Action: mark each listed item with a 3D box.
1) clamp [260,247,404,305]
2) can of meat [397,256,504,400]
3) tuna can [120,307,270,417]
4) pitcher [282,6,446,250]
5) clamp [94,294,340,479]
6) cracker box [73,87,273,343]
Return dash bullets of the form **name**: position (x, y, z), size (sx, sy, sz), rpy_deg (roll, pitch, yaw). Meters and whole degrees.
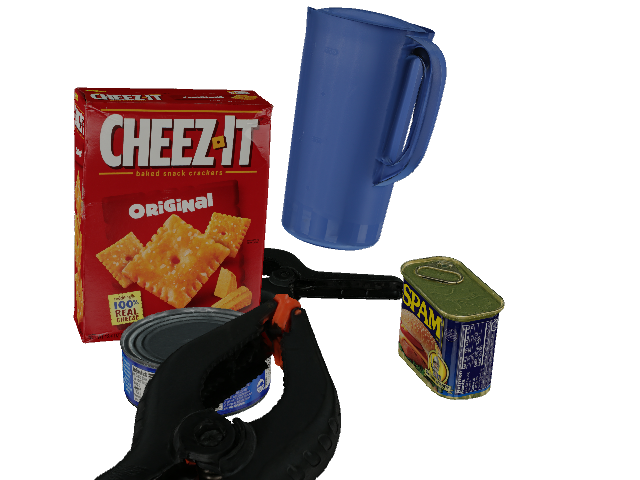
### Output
- **clamp**: position (-0.038, 0.055, 1.109), size (0.210, 0.036, 0.164), rpy_deg (19, 35, 27)
- **can of meat**: position (0.105, 0.073, 0.893), size (0.057, 0.084, 0.102), rpy_deg (-9, 28, -21)
- **tuna can**: position (-0.070, 0.069, 0.610), size (0.086, 0.034, 0.086), rpy_deg (0, 19, 0)
- **pitcher**: position (0.038, -0.114, 1.110), size (0.145, 0.243, 0.149), rpy_deg (10, 16, -2)
- **clamp**: position (-0.032, 0.090, 0.390), size (0.120, 0.039, 0.171), rpy_deg (24, 49, 17)
- **cracker box**: position (-0.132, -0.022, 0.940), size (0.164, 0.214, 0.072), rpy_deg (-2, 19, -20)
